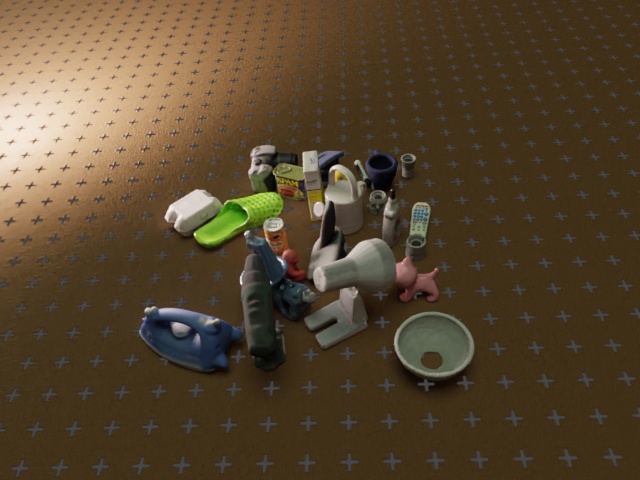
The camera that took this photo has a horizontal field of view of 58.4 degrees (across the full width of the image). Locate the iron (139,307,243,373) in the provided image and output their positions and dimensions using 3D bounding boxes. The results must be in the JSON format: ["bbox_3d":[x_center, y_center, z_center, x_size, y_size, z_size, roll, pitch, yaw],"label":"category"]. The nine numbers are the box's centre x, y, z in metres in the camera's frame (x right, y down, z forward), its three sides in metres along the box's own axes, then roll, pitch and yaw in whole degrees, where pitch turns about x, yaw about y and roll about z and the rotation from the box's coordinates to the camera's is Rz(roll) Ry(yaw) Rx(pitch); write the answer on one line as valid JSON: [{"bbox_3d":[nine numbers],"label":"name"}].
[{"bbox_3d":[-0.313,0.200,1.289,0.257,0.142,0.119,10,47,15],"label":"iron"}]

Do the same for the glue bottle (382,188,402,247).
[{"bbox_3d":[0.186,-0.065,1.477,0.037,0.173,0.078,15,49,20],"label":"glue bottle"}]

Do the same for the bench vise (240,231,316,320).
[{"bbox_3d":[-0.099,0.073,1.337,0.207,0.220,0.121,8,47,14],"label":"bench vise"}]

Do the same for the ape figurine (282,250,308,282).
[{"bbox_3d":[-0.072,0.062,1.435,0.076,0.092,0.077,-12,45,-6],"label":"ape figurine"}]

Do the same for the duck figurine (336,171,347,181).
[{"bbox_3d":[0.059,-0.173,1.659,0.077,0.086,0.105,13,48,19],"label":"duck figurine"}]

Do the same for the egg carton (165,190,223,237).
[{"bbox_3d":[-0.354,-0.078,1.619,0.107,0.069,0.150,33,57,32],"label":"egg carton"}]

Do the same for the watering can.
[{"bbox_3d":[0.059,-0.110,1.520,0.100,0.194,0.173,15,49,20],"label":"watering can"}]

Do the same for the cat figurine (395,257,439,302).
[{"bbox_3d":[0.221,0.089,1.359,0.127,0.118,0.067,-3,45,3],"label":"cat figurine"}]

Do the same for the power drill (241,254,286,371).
[{"bbox_3d":[-0.126,0.175,1.246,0.075,0.209,0.229,-9,45,-3],"label":"power drill"}]

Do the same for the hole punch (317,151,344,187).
[{"bbox_3d":[0.010,-0.227,1.715,0.109,0.091,0.100,-34,51,-25],"label":"hole punch"}]

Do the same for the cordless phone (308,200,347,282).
[{"bbox_3d":[0.013,0.005,1.417,0.094,0.185,0.147,0,45,7],"label":"cordless phone"}]

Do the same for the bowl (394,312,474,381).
[{"bbox_3d":[0.245,0.241,1.236,0.167,0.075,0.167,-3,45,3],"label":"bowl"}]

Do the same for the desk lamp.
[{"bbox_3d":[0.066,0.114,1.283,0.203,0.214,0.117,-26,48,-18],"label":"desk lamp"}]

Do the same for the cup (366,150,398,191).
[{"bbox_3d":[0.176,-0.198,1.666,0.091,0.095,0.117,-11,45,-4],"label":"cup"}]

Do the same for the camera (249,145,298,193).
[{"bbox_3d":[-0.138,-0.225,1.721,0.136,0.101,0.143,-1,45,5],"label":"camera"}]
